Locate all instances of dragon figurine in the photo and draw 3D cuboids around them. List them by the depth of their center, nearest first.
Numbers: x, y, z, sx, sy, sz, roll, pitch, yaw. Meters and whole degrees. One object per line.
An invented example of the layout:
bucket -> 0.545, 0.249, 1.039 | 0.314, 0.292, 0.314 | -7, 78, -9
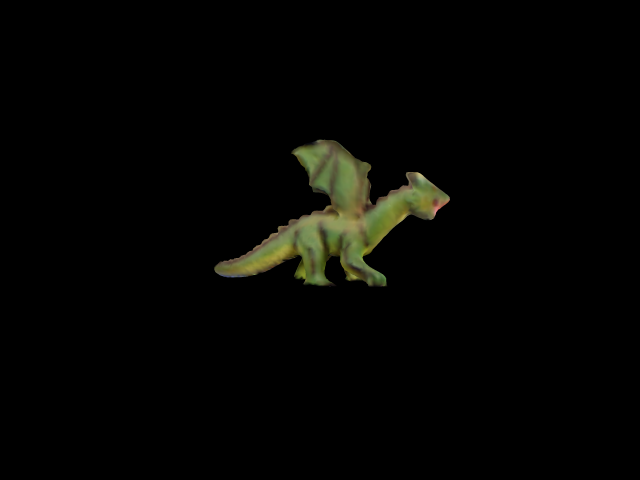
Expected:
dragon figurine -> 0.003, -0.043, 0.850 | 0.410, 0.242, 0.123 | 2, 4, 15
